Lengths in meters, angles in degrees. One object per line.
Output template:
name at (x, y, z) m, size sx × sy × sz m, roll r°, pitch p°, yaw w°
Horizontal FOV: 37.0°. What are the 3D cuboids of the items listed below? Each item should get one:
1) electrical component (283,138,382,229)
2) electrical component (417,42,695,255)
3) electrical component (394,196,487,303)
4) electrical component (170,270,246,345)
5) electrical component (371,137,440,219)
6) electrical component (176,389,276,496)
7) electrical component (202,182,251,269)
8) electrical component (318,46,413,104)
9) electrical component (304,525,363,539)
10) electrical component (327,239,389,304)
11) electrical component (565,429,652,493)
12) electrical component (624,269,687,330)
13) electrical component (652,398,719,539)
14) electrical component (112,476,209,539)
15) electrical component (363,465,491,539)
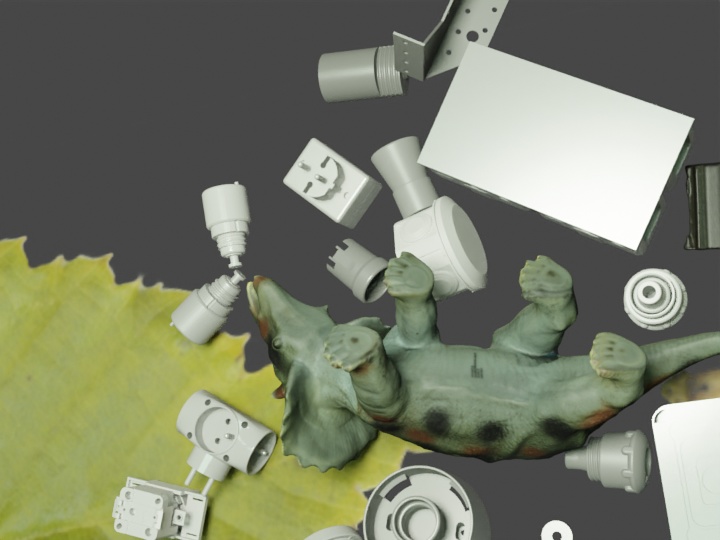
electrical component at (-0.030, -0.077, 0.910) m, size 0.066 × 0.077 × 0.047 m, roll 37°, pitch 96°, yaw 20°
electrical component at (0.156, -0.095, 0.854) m, size 0.186 × 0.060 × 0.105 m, roll 24°, pitch 92°, yaw 21°
electrical component at (0.066, -0.015, 0.867) m, size 0.051 × 0.080 × 0.080 m, roll -24°, pitch 75°, yaw 21°
electrical component at (-0.132, 0.031, 0.953) m, size 0.078 × 0.040 × 0.040 m, roll -45°, pitch 71°, yaw 9°
electrical component at (0.042, -0.074, 0.904) m, size 0.044 × 0.044 × 0.065 m, roll -26°, pitch 80°, yaw 15°
electrical component at (-0.124, 0.156, 0.930) m, size 0.077 × 0.044 × 0.079 m, roll 27°, pitch 87°, yaw 21°
electrical component at (-0.116, -0.040, 0.957) m, size 0.040 × 0.040 × 0.078 m, roll -14°, pitch 79°, yaw 18°
electrical component at (0.009, -0.169, 0.926) m, size 0.081 × 0.043 × 0.043 m, roll -3°, pitch 82°, yaw 19°
electrical component at (-0.019, 0.244, 0.870) m, size 0.058 × 0.078 × 0.057 m, roll -48°, pitch 49°, yaw 29°
electrical component at (0.000, 0.000, 0.911) m, size 0.046 × 0.040 × 0.040 m, roll 38°, pitch 97°, yaw 26°
electrical component at (0.189, 0.144, 0.820) m, size 0.062 × 0.048 × 0.048 m, roll -1°, pitch 83°, yaw 27°
electrical component at (0.222, 0.020, 0.814) m, size 0.048 × 0.062 × 0.048 m, roll -3°, pitch 82°, yaw 20°
electrical component at (0.261, 0.151, 0.785) m, size 0.078 × 0.057 × 0.113 m, roll -10°, pitch 80°, yaw 18°
electrical component at (-0.177, 0.209, 0.935) m, size 0.081 × 0.064 × 0.042 m, roll 8°, pitch 87°, yaw 21°
electrical component at (0.053, 0.208, 0.863) m, size 0.099 × 0.064 × 0.099 m, roll -7°, pitch 67°, yaw 17°
